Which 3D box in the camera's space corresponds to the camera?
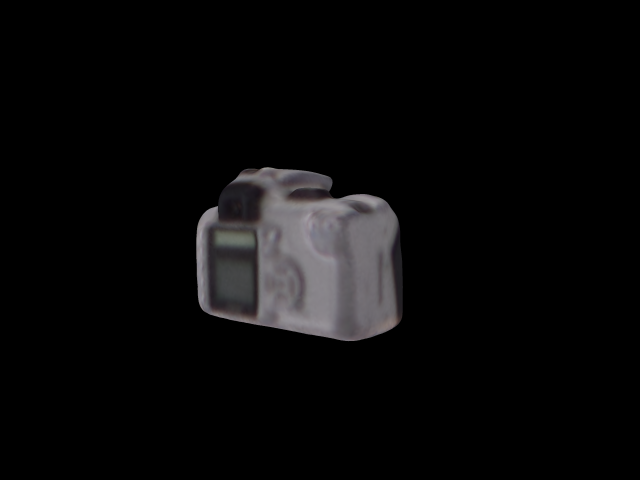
[{"bbox_3d":[0.004,0.001,0.400,0.142,0.101,0.137,4,6,40],"label":"camera"}]
